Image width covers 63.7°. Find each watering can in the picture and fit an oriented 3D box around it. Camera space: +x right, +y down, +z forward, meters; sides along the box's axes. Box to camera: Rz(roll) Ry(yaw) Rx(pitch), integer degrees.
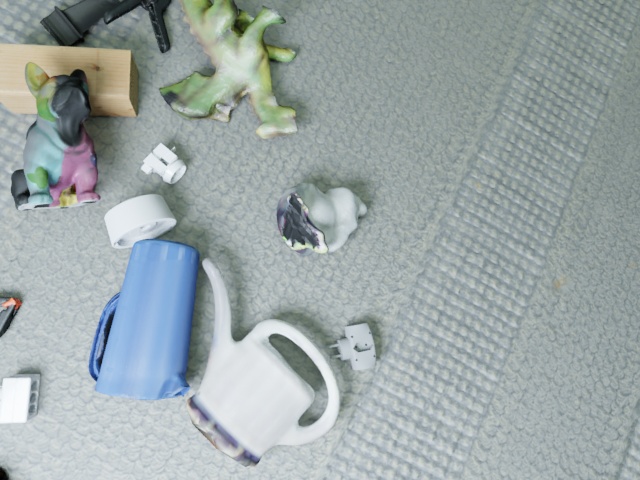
[{"bbox_3d":[-0.127,0.214,0.842,0.347,0.103,0.226,45,76,-2],"label":"watering can"}]

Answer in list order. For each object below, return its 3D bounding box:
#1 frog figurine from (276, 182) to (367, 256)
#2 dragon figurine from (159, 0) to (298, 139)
[{"bbox_3d":[0.003,-0.047,0.932,0.138,0.120,0.162,48,40,7],"label":"frog figurine"},{"bbox_3d":[-0.195,-0.333,0.932,0.409,0.122,0.244,35,84,-4],"label":"dragon figurine"}]
